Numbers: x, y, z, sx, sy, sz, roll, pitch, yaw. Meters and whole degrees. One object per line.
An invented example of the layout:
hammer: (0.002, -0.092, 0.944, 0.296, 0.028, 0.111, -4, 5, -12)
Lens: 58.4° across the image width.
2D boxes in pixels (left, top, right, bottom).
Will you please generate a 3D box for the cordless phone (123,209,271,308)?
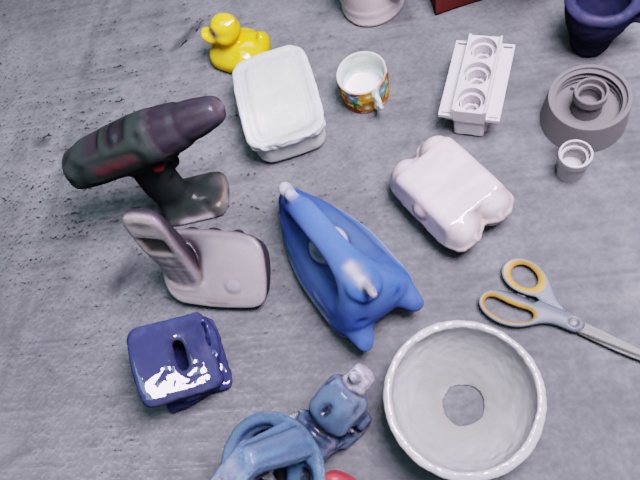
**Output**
cordless phone: (-0.147, 0.017, 0.704, 0.147, 0.185, 0.094, 0, 69, 14)

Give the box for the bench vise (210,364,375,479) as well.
bench vise: (-0.038, 0.202, 0.585, 0.121, 0.220, 0.207, 22, 75, 21)

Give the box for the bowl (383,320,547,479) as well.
bowl: (0.156, 0.177, 0.628, 0.167, 0.075, 0.167, -5, 68, 12)

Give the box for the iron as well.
iron: (0.006, 0.002, 0.697, 0.118, 0.142, 0.257, -39, 65, -3)

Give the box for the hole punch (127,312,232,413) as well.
hole punch: (-0.173, 0.147, 0.711, 0.101, 0.091, 0.108, -25, 65, 3)

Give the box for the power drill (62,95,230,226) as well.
power drill: (-0.199, -0.098, 0.750, 0.229, 0.209, 0.075, -13, 66, 8)

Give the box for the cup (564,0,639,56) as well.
cup: (0.376, -0.287, 0.750, 0.117, 0.095, 0.092, 19, 74, 20)

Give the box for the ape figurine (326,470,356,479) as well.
ape figurine: (0.021, 0.288, 0.607, 0.076, 0.092, 0.078, 4, 70, 15)

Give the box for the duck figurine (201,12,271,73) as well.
duck figurine: (-0.134, -0.315, 0.889, 0.104, 0.086, 0.077, -3, 68, 13)

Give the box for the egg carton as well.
egg carton: (0.162, -0.060, 0.725, 0.107, 0.069, 0.150, -40, 65, -4)

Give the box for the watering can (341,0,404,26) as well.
watering can: (0.070, -0.410, 0.818, 0.172, 0.194, 0.101, 14, 73, 19)
